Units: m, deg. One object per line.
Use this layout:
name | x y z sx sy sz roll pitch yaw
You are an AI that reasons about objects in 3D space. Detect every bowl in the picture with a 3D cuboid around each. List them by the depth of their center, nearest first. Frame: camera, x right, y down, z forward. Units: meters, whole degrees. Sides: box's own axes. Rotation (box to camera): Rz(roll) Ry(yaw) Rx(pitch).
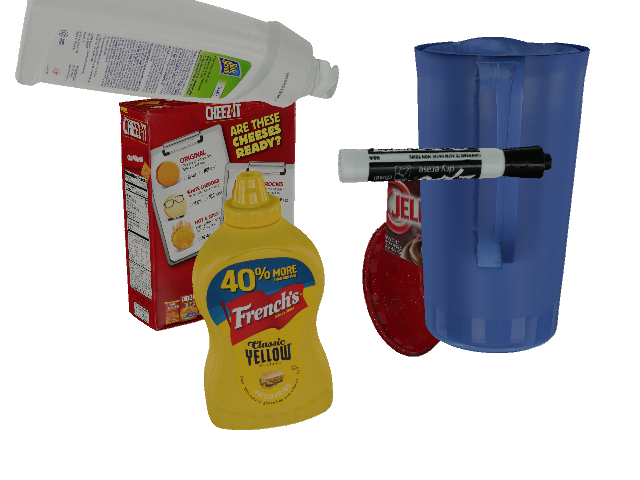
bowl | 0.120 0.050 1.216 0.055 0.162 0.161 -11 -7 42

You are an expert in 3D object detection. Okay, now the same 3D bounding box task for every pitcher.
pitcher | 0.137 -0.036 0.842 0.149 0.243 0.145 -11 18 -34

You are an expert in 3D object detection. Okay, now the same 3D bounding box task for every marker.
marker | 0.071 -0.043 0.603 0.121 0.020 0.020 -2 0 -5

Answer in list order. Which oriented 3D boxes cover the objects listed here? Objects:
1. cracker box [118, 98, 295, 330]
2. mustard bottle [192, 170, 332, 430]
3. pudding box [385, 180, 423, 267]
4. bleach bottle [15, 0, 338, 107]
cracker box | -0.108 -0.035 1.045 0.163 0.214 0.072 -12 20 -35
mustard bottle | -0.044 0.042 0.782 0.096 0.192 0.058 -7 21 -8
pudding box | 0.110 -0.020 1.023 0.039 0.090 0.114 -15 25 -36
bleach bottle | -0.110 -0.149 0.859 0.250 0.068 0.103 10 -31 -16
